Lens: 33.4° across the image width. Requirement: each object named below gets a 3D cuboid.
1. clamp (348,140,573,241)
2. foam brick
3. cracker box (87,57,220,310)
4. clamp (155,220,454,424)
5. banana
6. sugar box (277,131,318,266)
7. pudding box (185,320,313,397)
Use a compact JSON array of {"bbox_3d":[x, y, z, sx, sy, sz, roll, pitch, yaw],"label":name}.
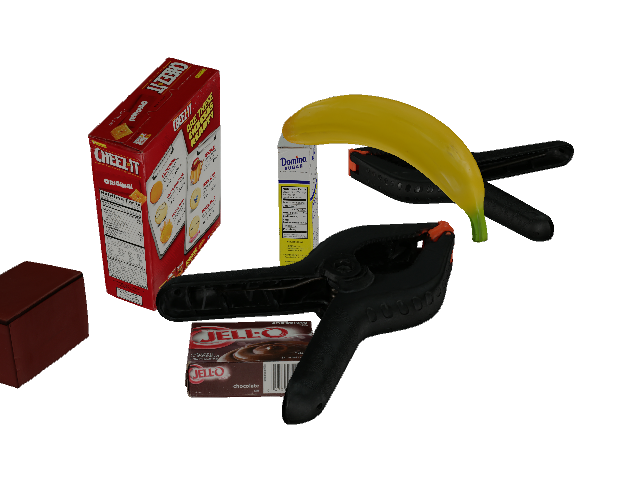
[{"bbox_3d":[0.131,-0.064,0.991,0.210,0.036,0.164,12,33,21],"label":"clamp"},{"bbox_3d":[-0.204,0.055,0.731,0.053,0.051,0.078,11,28,26],"label":"foam brick"},{"bbox_3d":[-0.170,-0.060,1.131,0.072,0.214,0.164,17,43,15],"label":"cracker box"},{"bbox_3d":[0.013,0.035,0.560,0.171,0.039,0.120,-19,45,-25],"label":"clamp"},{"bbox_3d":[0.048,-0.070,0.784,0.198,0.070,0.037,32,19,33],"label":"banana"},{"bbox_3d":[-0.027,-0.043,1.269,0.048,0.176,0.093,-1,23,5],"label":"sugar box"},{"bbox_3d":[-0.060,0.103,0.941,0.113,0.039,0.090,1,18,-5],"label":"pudding box"}]
